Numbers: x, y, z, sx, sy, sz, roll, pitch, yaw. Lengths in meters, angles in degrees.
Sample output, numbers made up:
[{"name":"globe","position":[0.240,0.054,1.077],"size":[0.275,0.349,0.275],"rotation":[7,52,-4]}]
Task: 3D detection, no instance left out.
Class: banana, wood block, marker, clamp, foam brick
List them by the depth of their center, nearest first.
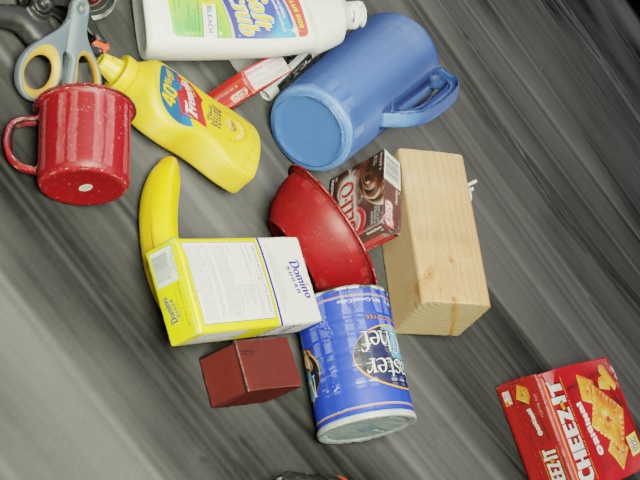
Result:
[{"name":"clamp","position":[-0.279,-0.213,1.006],"size":[0.171,0.039,0.120],"rotation":[38,59,-31]},{"name":"foam brick","position":[-0.066,0.127,1.027],"size":[0.078,0.051,0.053],"rotation":[4,63,-50]},{"name":"banana","position":[-0.145,0.006,1.028],"size":[0.069,0.037,0.198],"rotation":[16,55,-61]},{"name":"marker","position":[-0.027,-0.211,1.275],"size":[0.020,0.020,0.121],"rotation":[49,66,-16]},{"name":"wood block","position":[0.132,0.002,1.291],"size":[0.090,0.091,0.206],"rotation":[4,61,-20]}]

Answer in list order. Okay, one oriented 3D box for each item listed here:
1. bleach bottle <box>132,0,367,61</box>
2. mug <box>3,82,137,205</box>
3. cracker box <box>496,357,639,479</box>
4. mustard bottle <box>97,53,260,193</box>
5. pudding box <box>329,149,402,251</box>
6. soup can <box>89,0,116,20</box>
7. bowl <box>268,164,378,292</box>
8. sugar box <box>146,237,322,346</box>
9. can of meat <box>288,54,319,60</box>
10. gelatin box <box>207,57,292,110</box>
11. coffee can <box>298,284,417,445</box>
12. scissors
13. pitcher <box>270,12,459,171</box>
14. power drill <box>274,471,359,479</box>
[{"name":"bleach bottle","position":[-0.071,-0.247,1.149],"size":[0.250,0.068,0.102],"rotation":[-6,88,-20]},{"name":"mug","position":[-0.223,-0.083,0.955],"size":[0.117,0.093,0.081],"rotation":[3,66,-15]},{"name":"cracker box","position":[0.342,0.250,1.420],"size":[0.213,0.072,0.164],"rotation":[-2,68,-50]},{"name":"mustard bottle","position":[-0.148,-0.130,1.089],"size":[0.191,0.058,0.096],"rotation":[33,35,-32]},{"name":"pudding box","position":[0.051,-0.039,1.244],"size":[0.039,0.090,0.113],"rotation":[37,42,-32]},{"name":"soup can","position":[-0.227,-0.281,1.085],"size":[0.068,0.069,0.102],"rotation":[39,41,-28]},{"name":"bowl","position":[-0.007,0.001,1.133],"size":[0.055,0.162,0.162],"rotation":[-34,96,-11]},{"name":"sugar box","position":[-0.078,0.046,1.010],"size":[0.175,0.048,0.093],"rotation":[2,67,-54]},{"name":"can of meat","position":[-0.036,-0.283,1.327],"size":[0.102,0.058,0.084],"rotation":[32,47,-34]},{"name":"gelatin box","position":[-0.083,-0.170,1.181],"size":[0.030,0.073,0.089],"rotation":[58,36,-8]},{"name":"coffee can","position":[0.035,0.129,1.104],"size":[0.102,0.103,0.140],"rotation":[13,57,-46]},{"name":"scissors","position":[-0.243,-0.211,1.000],"size":[0.096,0.016,0.202],"rotation":[-5,96,-43]},{"name":"pitcher","position":[0.051,-0.175,1.293],"size":[0.145,0.149,0.242],"rotation":[56,40,-9]},{"name":"power drill","position":[0.027,0.317,1.010],"size":[0.184,0.057,0.187],"rotation":[24,50,-40]}]
